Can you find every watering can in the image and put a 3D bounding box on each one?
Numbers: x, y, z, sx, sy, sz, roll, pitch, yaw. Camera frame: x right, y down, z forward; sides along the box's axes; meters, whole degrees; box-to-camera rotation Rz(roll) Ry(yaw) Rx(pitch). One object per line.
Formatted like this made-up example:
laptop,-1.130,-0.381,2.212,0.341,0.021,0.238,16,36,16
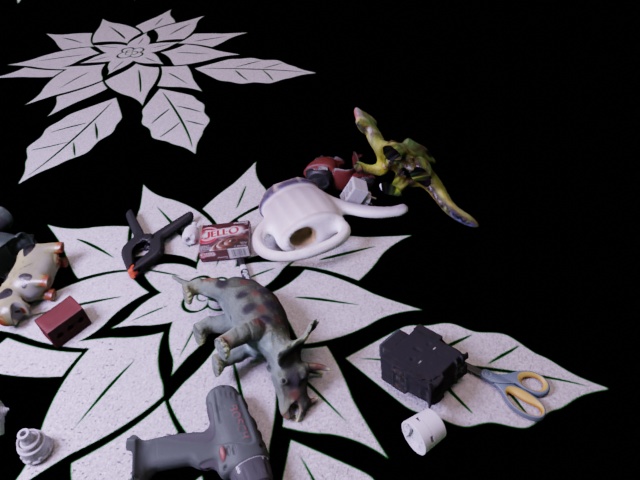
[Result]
watering can,0.004,-0.059,1.164,0.349,0.101,0.229,-20,45,-16

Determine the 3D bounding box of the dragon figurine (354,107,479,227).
dragon figurine,0.238,-0.194,1.292,0.411,0.119,0.247,37,39,4
